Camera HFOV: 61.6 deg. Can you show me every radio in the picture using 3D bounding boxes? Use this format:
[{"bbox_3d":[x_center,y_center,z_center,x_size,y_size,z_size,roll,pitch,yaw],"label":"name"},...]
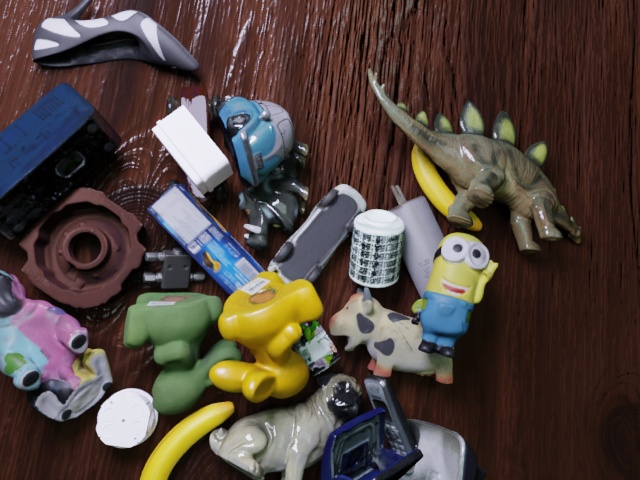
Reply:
[{"bbox_3d":[-0.414,-0.116,0.786,0.131,0.073,0.229,33,75,33],"label":"radio"}]

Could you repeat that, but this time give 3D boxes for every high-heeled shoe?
[{"bbox_3d":[-0.332,-0.295,0.861,0.249,0.086,0.145,29,79,3],"label":"high-heeled shoe"}]

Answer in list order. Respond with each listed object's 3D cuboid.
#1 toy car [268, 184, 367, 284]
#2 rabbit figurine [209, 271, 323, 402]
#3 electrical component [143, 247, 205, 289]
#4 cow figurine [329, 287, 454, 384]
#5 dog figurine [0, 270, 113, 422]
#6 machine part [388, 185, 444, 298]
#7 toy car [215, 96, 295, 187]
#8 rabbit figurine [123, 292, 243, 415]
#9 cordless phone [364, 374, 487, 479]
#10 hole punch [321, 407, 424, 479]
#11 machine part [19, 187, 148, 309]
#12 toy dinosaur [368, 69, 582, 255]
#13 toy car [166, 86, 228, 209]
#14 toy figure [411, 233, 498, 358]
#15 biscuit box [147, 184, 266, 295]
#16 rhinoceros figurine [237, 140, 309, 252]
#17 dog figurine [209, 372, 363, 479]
[{"bbox_3d":[-0.002,-0.003,0.855,0.073,0.056,0.202,40,74,-5],"label":"toy car"},{"bbox_3d":[-0.063,0.151,0.730,0.162,0.122,0.173,-43,129,-42],"label":"rabbit figurine"},{"bbox_3d":[-0.218,0.042,0.813,0.094,0.021,0.063,2,113,-28],"label":"electrical component"},{"bbox_3d":[0.111,0.144,0.828,0.195,0.085,0.127,9,83,-3],"label":"cow figurine"},{"bbox_3d":[-0.408,0.134,0.750,0.219,0.191,0.108,29,55,28],"label":"dog figurine"},{"bbox_3d":[0.169,0.020,0.864,0.079,0.079,0.243,-22,82,-12],"label":"machine part"},{"bbox_3d":[-0.091,-0.157,0.802,0.103,0.109,0.162,-16,39,-11],"label":"toy car"},{"bbox_3d":[-0.197,0.165,0.782,0.159,0.121,0.170,-2,97,-15],"label":"rabbit figurine"},{"bbox_3d":[0.139,0.273,0.760,0.089,0.147,0.184,-31,101,-28],"label":"cordless phone"},{"bbox_3d":[0.058,0.300,0.724,0.142,0.115,0.092,-12,49,-45],"label":"hole punch"},{"bbox_3d":[-0.348,0.014,0.804,0.179,0.056,0.179,1,79,-7],"label":"machine part"},{"bbox_3d":[0.264,-0.116,0.875,0.471,0.105,0.198,27,58,-19],"label":"toy dinosaur"},{"bbox_3d":[-0.197,-0.145,0.860,0.089,0.053,0.202,-4,83,1],"label":"toy car"},{"bbox_3d":[0.186,0.076,0.776,0.082,0.089,0.180,18,86,-18],"label":"toy figure"},{"bbox_3d":[-0.163,0.008,0.808,0.059,0.063,0.202,-43,98,-1],"label":"biscuit box"},{"bbox_3d":[-0.073,-0.075,0.853,0.112,0.073,0.190,9,76,-7],"label":"rhinoceros figurine"},{"bbox_3d":[-0.044,0.259,0.783,0.172,0.121,0.190,34,64,-8],"label":"dog figurine"}]
